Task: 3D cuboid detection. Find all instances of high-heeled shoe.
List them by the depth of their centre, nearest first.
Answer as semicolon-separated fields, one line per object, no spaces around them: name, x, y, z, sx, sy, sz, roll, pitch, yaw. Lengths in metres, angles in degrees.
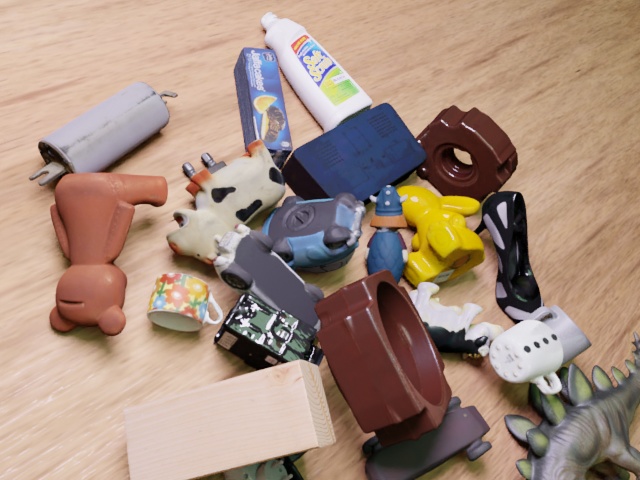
high-heeled shoe;0.343;0.038;0.890;0.086;0.145;0.249;-27;77;-30

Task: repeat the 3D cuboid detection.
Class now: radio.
radio;0.062;-0.127;0.896;0.229;0.073;0.131;-34;83;-30

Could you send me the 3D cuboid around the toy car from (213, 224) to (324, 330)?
toy car;-0.064;0.062;0.721;0.201;0.056;0.073;47;55;-30

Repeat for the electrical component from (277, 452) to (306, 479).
electrical component;-0.036;0.253;0.669;0.048;0.074;0.119;-31;76;-31

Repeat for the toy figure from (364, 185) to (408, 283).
toy figure;0.104;-0.007;0.841;0.064;0.058;0.154;5;87;-14

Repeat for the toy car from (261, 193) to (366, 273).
toy car;-0.002;-0.002;0.785;0.102;0.162;0.109;57;35;-44

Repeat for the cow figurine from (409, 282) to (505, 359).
cow figurine;0.207;0.142;0.828;0.167;0.068;0.098;26;63;-6

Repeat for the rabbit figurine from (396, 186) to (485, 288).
rabbit figurine;0.192;-0.028;0.881;0.162;0.121;0.173;-16;55;-29

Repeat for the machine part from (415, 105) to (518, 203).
machine part;0.245;-0.141;0.924;0.179;0.179;0.056;44;60;1

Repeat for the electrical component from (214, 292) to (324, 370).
electrical component;-0.064;0.131;0.692;0.134;0.115;0.058;32;63;-7

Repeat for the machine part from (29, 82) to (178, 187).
machine part;-0.298;-0.150;0.751;0.079;0.079;0.243;41;58;0

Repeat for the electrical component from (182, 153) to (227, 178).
electrical component;-0.161;-0.087;0.811;0.063;0.021;0.094;-37;85;-32

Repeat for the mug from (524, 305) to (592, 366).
mug;0.355;0.161;0.852;0.109;0.107;0.081;42;10;-31

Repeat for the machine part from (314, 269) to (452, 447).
machine part;0.085;0.148;0.705;0.201;0.087;0.201;65;21;6

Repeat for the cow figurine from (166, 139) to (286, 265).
cow figurine;-0.129;-0.042;0.755;0.195;0.085;0.127;-37;90;-28

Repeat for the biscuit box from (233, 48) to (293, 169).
biscuit box;-0.095;-0.217;0.877;0.059;0.063;0.202;-1;67;-24

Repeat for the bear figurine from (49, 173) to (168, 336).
bear figurine;-0.268;0.015;0.676;0.132;0.120;0.195;-13;99;-69

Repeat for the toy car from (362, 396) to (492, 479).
toy car;0.150;0.288;0.744;0.202;0.053;0.089;-16;53;-29

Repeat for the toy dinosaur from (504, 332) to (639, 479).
toy dinosaur;0.416;0.293;0.827;0.471;0.105;0.198;-21;72;-34
